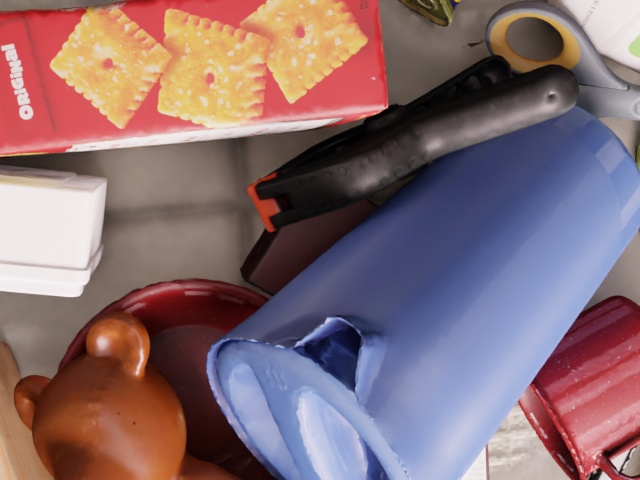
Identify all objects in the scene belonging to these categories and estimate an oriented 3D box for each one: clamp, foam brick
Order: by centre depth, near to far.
[{"bbox_3d":[0.045,-0.056,0.566,0.171,0.120,0.039,-21,99,7],"label":"clamp"},{"bbox_3d":[-0.004,0.001,0.623,0.051,0.053,0.078,32,91,-8],"label":"foam brick"}]

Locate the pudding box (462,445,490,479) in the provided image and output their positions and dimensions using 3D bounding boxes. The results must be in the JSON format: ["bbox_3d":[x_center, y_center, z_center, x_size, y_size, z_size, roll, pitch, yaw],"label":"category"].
[{"bbox_3d":[0.058,0.158,0.655,0.090,0.039,0.113,-3,98,-7],"label":"pudding box"}]

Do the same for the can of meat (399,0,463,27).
[{"bbox_3d":[0.068,-0.183,0.590,0.057,0.102,0.084,39,87,31],"label":"can of meat"}]

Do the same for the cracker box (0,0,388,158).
[{"bbox_3d":[-0.085,-0.085,0.548,0.213,0.164,0.072,-6,95,-6],"label":"cracker box"}]

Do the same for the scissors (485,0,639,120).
[{"bbox_3d":[0.179,-0.095,0.611,0.202,0.016,0.096,-2,125,13],"label":"scissors"}]

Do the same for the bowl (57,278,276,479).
[{"bbox_3d":[-0.074,0.099,0.624,0.162,0.055,0.162,-1,96,-7],"label":"bowl"}]

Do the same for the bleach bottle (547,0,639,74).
[{"bbox_3d":[0.237,-0.129,0.616,0.251,0.068,0.103,21,127,-3],"label":"bleach bottle"}]

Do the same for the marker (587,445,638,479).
[{"bbox_3d":[0.184,0.144,0.677,0.020,0.020,0.121,26,93,-9],"label":"marker"}]

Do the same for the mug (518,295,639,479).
[{"bbox_3d":[0.168,0.093,0.623,0.081,0.117,0.093,-30,136,-3],"label":"mug"}]

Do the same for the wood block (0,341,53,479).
[{"bbox_3d":[-0.185,0.163,0.570,0.090,0.091,0.206,-22,79,-4],"label":"wood block"}]

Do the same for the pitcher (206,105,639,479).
[{"bbox_3d":[0.066,0.036,0.567,0.242,0.149,0.145,-43,109,-30],"label":"pitcher"}]
